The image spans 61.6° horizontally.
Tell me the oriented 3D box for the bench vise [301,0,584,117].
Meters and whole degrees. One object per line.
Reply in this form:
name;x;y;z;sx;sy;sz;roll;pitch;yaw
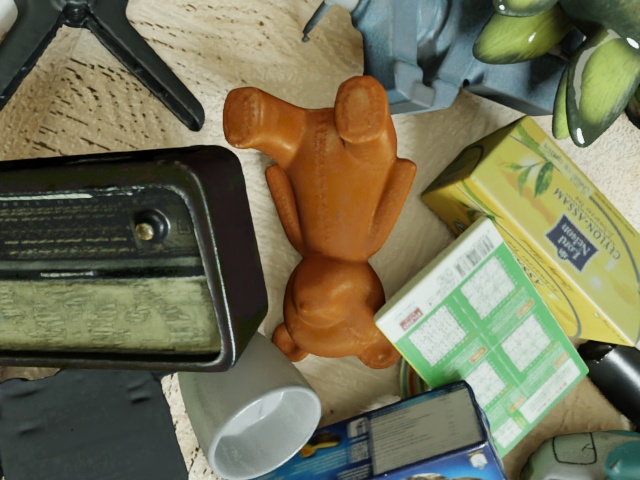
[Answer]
bench vise;0.117;-0.200;0.389;0.224;0.129;0.240;15;94;-7

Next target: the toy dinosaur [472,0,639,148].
toy dinosaur;0.209;-0.137;0.304;0.471;0.105;0.198;39;110;-13

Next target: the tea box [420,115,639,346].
tea box;0.170;-0.003;0.413;0.169;0.098;0.068;44;79;-3

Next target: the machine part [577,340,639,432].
machine part;0.280;0.127;0.459;0.139;0.039;0.084;36;96;-7

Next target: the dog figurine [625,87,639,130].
dog figurine;0.288;-0.173;0.390;0.108;0.191;0.219;-7;76;-11

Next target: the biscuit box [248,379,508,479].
biscuit box;0.028;0.173;0.392;0.203;0.059;0.062;-23;117;13

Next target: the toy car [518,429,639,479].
toy car;0.211;0.212;0.429;0.103;0.109;0.161;33;106;19

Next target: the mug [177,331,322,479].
mug;-0.052;0.104;0.396;0.109;0.107;0.080;13;112;-44

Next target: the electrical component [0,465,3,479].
electrical component;-0.267;0.141;0.401;0.075;0.048;0.119;14;89;-6

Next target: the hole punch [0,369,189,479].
hole punch;-0.166;0.153;0.385;0.142;0.092;0.116;-8;60;-30

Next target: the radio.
radio;-0.157;0.011;0.355;0.230;0.073;0.131;-2;106;11

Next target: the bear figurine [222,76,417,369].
bear figurine;0.001;-0.001;0.389;0.120;0.132;0.195;4;86;22
